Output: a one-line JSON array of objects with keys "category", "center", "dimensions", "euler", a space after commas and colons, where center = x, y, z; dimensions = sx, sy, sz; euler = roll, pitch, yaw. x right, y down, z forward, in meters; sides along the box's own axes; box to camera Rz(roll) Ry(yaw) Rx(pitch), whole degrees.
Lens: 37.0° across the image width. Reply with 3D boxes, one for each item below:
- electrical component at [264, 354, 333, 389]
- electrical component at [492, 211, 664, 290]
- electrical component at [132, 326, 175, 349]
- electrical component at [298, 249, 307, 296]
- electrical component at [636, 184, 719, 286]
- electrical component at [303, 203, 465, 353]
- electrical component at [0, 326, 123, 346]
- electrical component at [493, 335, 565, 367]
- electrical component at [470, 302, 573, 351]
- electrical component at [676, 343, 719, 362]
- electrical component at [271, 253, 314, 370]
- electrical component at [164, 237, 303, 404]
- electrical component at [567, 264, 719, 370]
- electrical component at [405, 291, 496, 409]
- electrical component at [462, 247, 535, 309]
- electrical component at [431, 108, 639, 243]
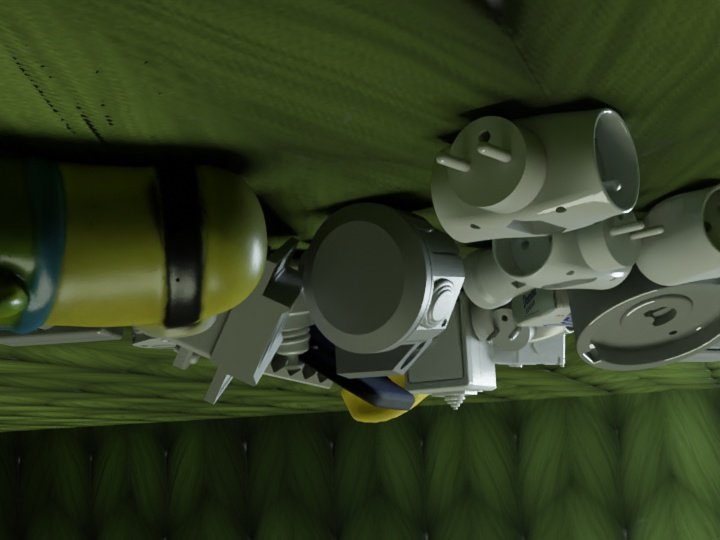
[{"category": "electrical component", "center": [-0.068, 0.066, 0.984], "dimensions": [0.083, 0.047, 0.076], "euler": [18, -170, -39]}, {"category": "electrical component", "center": [0.128, -0.016, 0.594], "dimensions": [0.077, 0.043, 0.079], "euler": [7, 165, -43]}, {"category": "electrical component", "center": [-0.122, 0.026, 0.749], "dimensions": [0.080, 0.051, 0.080], "euler": [-2, 170, 0]}, {"category": "electrical component", "center": [0.000, 0.000, 0.666], "dimensions": [0.065, 0.044, 0.044], "euler": [-15, 165, 33]}, {"category": "electrical component", "center": [0.206, -0.019, 0.599], "dimensions": [0.079, 0.043, 0.077], "euler": [-1, 170, -13]}, {"category": "electrical component", "center": [0.013, 0.005, 0.586], "dimensions": [0.080, 0.080, 0.051], "euler": [-10, 173, 35]}, {"category": "electrical component", "center": [-0.210, 0.021, 0.711], "dimensions": [0.083, 0.047, 0.076], "euler": [-4, 170, 10]}, {"category": "electrical component", "center": [0.129, 0.055, 0.962], "dimensions": [0.062, 0.061, 0.096], "euler": [4, 175, -35]}, {"category": "electrical component", "center": [0.125, 0.040, 0.860], "dimensions": [0.077, 0.043, 0.079], "euler": [-9, -164, 32]}, {"category": "electrical component", "center": [0.290, 0.046, 0.928], "dimensions": [0.096, 0.061, 0.061], "euler": [3, 168, -29]}, {"category": "electrical component", "center": [-0.047, 0.026, 0.712], "dimensions": [0.040, 0.078, 0.040], "euler": [-5, -175, 0]}, {"category": "electrical component", "center": [-0.070, 0.018, 0.598], "dimensions": [0.063, 0.078, 0.121], "euler": [24, -173, -1]}, {"category": "electrical component", "center": [0.186, 0.013, 0.693], "dimensions": [0.108, 0.060, 0.108], "euler": [-7, 147, -4]}, {"category": "electrical component", "center": [0.073, 0.069, 0.905], "dimensions": [0.062, 0.096, 0.061], "euler": [-9, 168, 31]}, {"category": "electrical component", "center": [0.095, 0.001, 0.697], "dimensions": [0.040, 0.040, 0.046], "euler": [5, 161, -36]}, {"category": "electrical component", "center": [0.062, -0.041, 0.441], "dimensions": [0.077, 0.043, 0.079], "euler": [-10, 167, 37]}]
